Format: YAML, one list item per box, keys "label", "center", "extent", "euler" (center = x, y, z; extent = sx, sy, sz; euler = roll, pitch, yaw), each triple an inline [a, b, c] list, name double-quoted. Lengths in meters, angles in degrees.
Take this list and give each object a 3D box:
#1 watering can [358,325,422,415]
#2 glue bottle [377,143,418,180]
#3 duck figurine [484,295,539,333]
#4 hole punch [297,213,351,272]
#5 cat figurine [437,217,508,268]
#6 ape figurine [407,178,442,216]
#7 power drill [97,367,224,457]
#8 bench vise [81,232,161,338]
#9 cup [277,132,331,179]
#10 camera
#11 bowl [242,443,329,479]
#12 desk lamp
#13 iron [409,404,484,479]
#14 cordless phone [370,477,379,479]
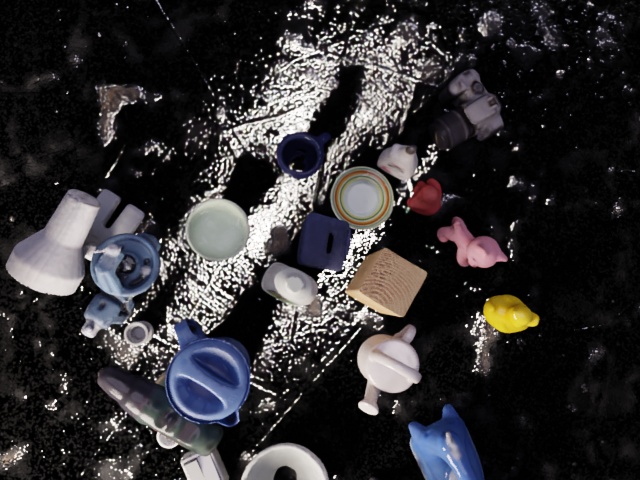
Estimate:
- label: "watering can"
  center: [0.130, 0.239, 1.061]
  extent: [0.101, 0.194, 0.173]
  euler: [10, 84, -3]
- label: "glue bottle"
  center: [0.161, -0.160, 1.113]
  extent: [0.078, 0.173, 0.037]
  euler: [24, 83, -2]
- label: "duck figurine"
  center: [0.386, 0.148, 1.145]
  extent: [0.104, 0.086, 0.077]
  euler: [18, 83, -2]
- label: "hole punch"
  center: [0.010, 0.004, 1.126]
  extent: [0.101, 0.091, 0.109]
  euler: [9, 84, -3]
- label: "cat figurine"
  center: [0.304, 0.008, 1.136]
  extent: [0.067, 0.117, 0.128]
  euler: [-41, 89, -7]
- label: "ape figurine"
  center: [0.215, -0.088, 1.151]
  extent: [0.078, 0.092, 0.076]
  euler: [-25, 87, -6]
- label: "power drill"
  center: [-0.272, 0.290, 1.016]
  extent: [0.229, 0.208, 0.076]
  euler: [34, 83, 0]
- label: "bench vise"
  center: [-0.359, 0.079, 1.024]
  extent: [0.121, 0.219, 0.207]
  euler: [10, 84, -3]
- label: "cup"
  center: [-0.030, -0.167, 1.138]
  extent: [0.118, 0.095, 0.092]
  euler: [-38, 88, -7]
- label: "camera"
  center: [0.288, -0.258, 1.169]
  extent: [0.137, 0.100, 0.143]
  euler: [-30, 87, -7]
- label: "bowl"
  center: [-0.066, 0.464, 1.083]
  extent: [0.167, 0.074, 0.167]
  euler: [0, 84, -5]
- label: "desk lamp"
  center: [-0.436, -0.005, 1.029]
  extent: [0.118, 0.213, 0.203]
  euler: [31, 83, -1]
- label: "iron"
  center: [0.270, 0.453, 1.078]
  extent: [0.118, 0.141, 0.258]
  euler: [-25, 87, -6]
- label: "cordless phone"
  center: [0.113, 0.524, 1.037]
  extent: [0.094, 0.185, 0.148]
  euler: [32, 83, -1]
